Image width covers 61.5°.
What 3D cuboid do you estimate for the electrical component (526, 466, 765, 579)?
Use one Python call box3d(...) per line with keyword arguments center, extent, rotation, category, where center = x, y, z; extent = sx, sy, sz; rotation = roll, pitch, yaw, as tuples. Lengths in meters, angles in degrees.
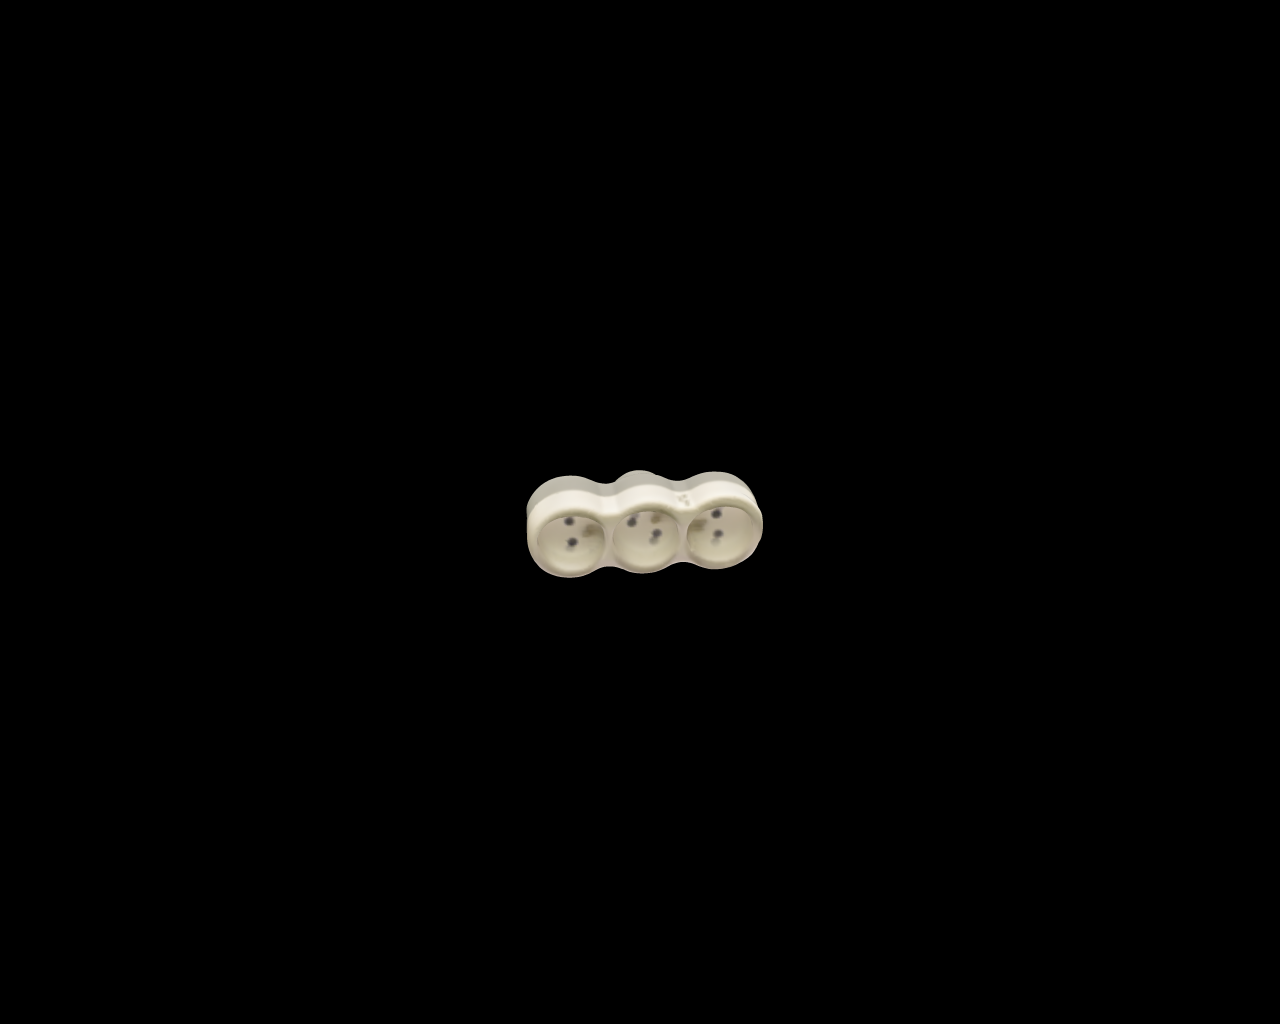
box3d(center=(0.001, -0.003, 0.650), extent=(0.138, 0.052, 0.074), rotation=(-3, 32, -5), category="electrical component")
